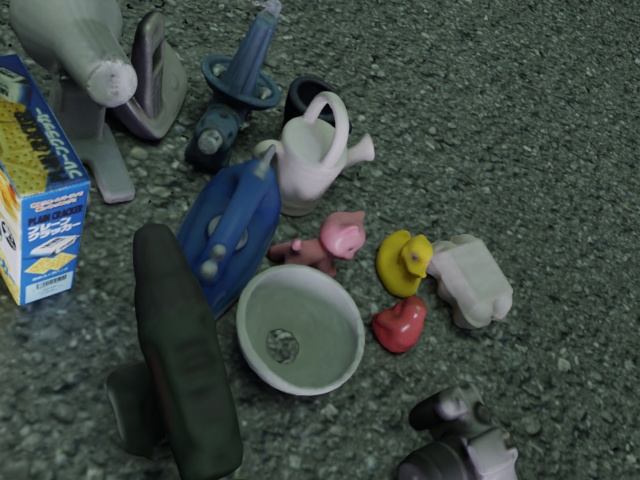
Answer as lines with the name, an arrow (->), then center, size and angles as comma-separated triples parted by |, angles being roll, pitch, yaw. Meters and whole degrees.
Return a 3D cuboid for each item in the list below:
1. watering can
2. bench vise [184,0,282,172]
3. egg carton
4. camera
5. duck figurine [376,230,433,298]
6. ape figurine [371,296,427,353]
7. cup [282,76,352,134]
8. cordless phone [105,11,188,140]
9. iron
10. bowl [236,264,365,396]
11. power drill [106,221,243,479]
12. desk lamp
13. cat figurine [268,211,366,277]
watering can -> -0.005, -0.128, 0.807 | 0.173, 0.193, 0.101 | -26, 74, -38
bench vise -> -0.103, -0.206, 0.789 | 0.122, 0.219, 0.207 | 10, 55, -22
egg carton -> 0.229, 0.063, 0.890 | 0.107, 0.069, 0.150 | -16, 68, -35
camera -> 0.162, 0.259, 0.703 | 0.137, 0.100, 0.143 | -10, 65, -33
duck figurine -> 0.134, 0.024, 0.853 | 0.078, 0.086, 0.104 | 12, 55, -21
ape figurine -> 0.116, 0.107, 0.784 | 0.078, 0.092, 0.076 | 12, 55, -21
cup -> -0.010, -0.188, 0.909 | 0.118, 0.094, 0.092 | 38, 50, -1
cordless phone -> -0.220, -0.241, 0.772 | 0.094, 0.184, 0.147 | 21, 52, -14
iron -> -0.115, -0.002, 0.699 | 0.119, 0.141, 0.258 | 27, 51, -10
bowl -> -0.033, 0.118, 0.708 | 0.168, 0.074, 0.167 | 14, 54, -20
power drill -> -0.149, 0.126, 0.553 | 0.076, 0.208, 0.229 | -12, 66, -34
desk lamp -> -0.280, -0.179, 0.680 | 0.118, 0.213, 0.203 | -16, 68, -35
cat figurine -> 0.007, 0.003, 0.778 | 0.128, 0.117, 0.067 | -11, 65, -33
